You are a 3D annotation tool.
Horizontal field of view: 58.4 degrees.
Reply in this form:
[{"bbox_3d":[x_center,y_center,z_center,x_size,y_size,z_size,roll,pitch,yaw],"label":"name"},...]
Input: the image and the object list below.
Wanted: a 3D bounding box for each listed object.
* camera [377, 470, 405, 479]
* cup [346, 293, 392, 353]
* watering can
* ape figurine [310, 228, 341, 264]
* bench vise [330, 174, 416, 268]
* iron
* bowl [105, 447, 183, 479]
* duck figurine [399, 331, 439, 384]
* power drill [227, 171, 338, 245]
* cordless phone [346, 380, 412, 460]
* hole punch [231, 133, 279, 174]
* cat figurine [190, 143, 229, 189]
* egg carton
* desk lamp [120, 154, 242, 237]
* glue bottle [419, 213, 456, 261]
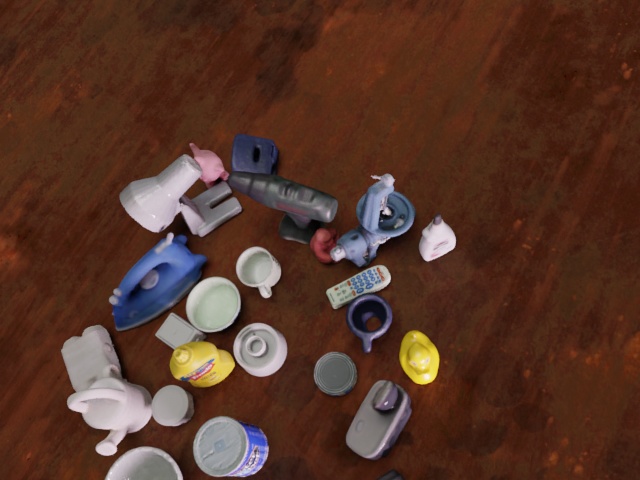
[{"bbox_3d":[0.159,0.473,1.013,0.143,0.101,0.136,-34,65,-3],"label":"camera"},{"bbox_3d":[0.102,0.175,1.153,0.091,0.095,0.118,0,68,12],"label":"cup"},{"bbox_3d":[-0.418,0.333,1.140,0.101,0.194,0.172,-35,65,-4],"label":"watering can"},{"bbox_3d":[0.011,0.004,1.245,0.076,0.092,0.078,27,75,21],"label":"ape figurine"},{"bbox_3d":[0.113,-0.034,1.169,0.121,0.220,0.207,29,76,21],"label":"bench vise"},{"bbox_3d":[-0.382,0.091,1.263,0.118,0.142,0.258,40,80,23],"label":"iron"},{"bbox_3d":[-0.335,0.494,1.121,0.167,0.075,0.167,-4,67,10],"label":"bowl"},{"bbox_3d":[0.192,0.224,1.119,0.077,0.086,0.104,-14,65,6],"label":"duck figurine"},{"bbox_3d":[-0.067,-0.069,1.228,0.229,0.209,0.076,12,71,16],"label":"power drill"},{"bbox_3d":[0.101,0.321,1.042,0.094,0.185,0.148,24,74,20],"label":"cordless phone"},{"bbox_3d":[-0.153,-0.196,1.364,0.101,0.091,0.108,-2,67,11],"label":"hole punch"},{"bbox_3d":[-0.271,-0.183,1.368,0.067,0.118,0.127,-37,65,-5],"label":"cat figurine"},{"bbox_3d":[-0.496,0.266,1.253,0.107,0.069,0.150,-32,65,-2],"label":"egg carton"},{"bbox_3d":[-0.311,-0.094,1.286,0.203,0.214,0.117,-34,65,-3],"label":"desk lamp"},{"bbox_3d":[0.237,-0.012,1.160,0.078,0.173,0.037,-30,65,-2],"label":"glue bottle"}]
